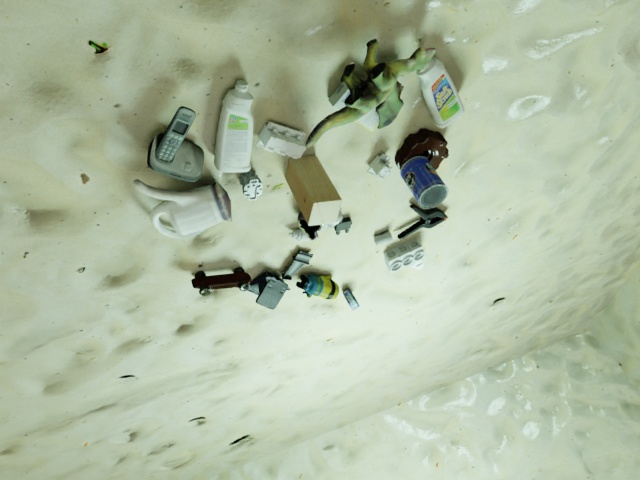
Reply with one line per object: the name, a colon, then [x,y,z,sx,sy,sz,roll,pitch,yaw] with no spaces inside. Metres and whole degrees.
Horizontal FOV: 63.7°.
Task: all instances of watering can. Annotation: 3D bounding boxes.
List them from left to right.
watering can: [-0.362,-0.096,1.412,0.225,0.106,0.341,-20,158,-7]

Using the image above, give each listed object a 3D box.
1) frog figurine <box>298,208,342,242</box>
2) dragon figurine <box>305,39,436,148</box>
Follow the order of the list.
frog figurine: [0.005,-0.085,1.692,0.162,0.123,0.134,-46,147,-39]
dragon figurine: [0.147,-0.368,1.376,0.407,0.124,0.240,-48,143,11]
